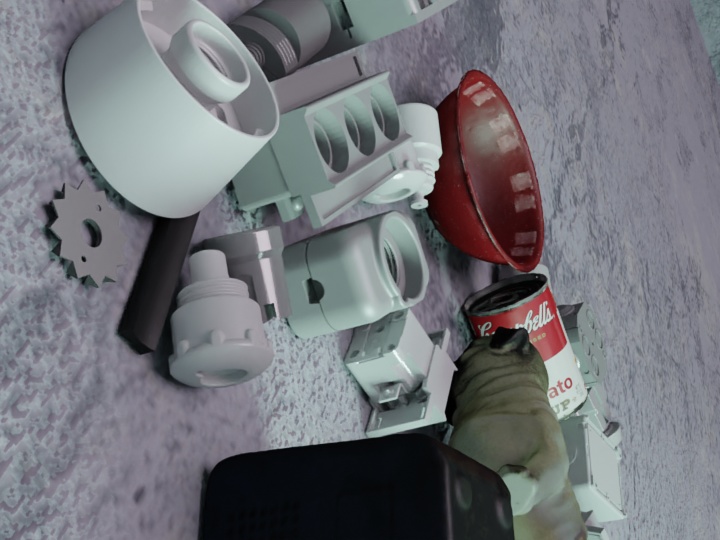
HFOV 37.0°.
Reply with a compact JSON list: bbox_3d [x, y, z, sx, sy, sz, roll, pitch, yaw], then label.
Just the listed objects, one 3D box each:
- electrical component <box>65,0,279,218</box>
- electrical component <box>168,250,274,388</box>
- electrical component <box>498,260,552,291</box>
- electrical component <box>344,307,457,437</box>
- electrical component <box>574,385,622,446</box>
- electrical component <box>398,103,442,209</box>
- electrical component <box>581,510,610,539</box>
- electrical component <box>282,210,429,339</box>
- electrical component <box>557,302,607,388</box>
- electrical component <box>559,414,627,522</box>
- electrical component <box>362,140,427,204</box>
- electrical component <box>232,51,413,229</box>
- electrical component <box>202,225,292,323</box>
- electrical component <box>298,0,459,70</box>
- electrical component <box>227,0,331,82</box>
[{"bbox_3d":[-0.088,-0.083,0.510,0.099,0.064,0.099,41,27,-27],"label":"electrical component"},{"bbox_3d":[-0.068,0.022,0.503,0.048,0.048,0.062,28,45,-55],"label":"electrical component"},{"bbox_3d":[0.137,0.003,0.906,0.043,0.043,0.062,31,48,-54],"label":"electrical component"},{"bbox_3d":[0.024,0.060,0.661,0.063,0.042,0.081,55,32,-27],"label":"electrical component"},{"bbox_3d":[0.204,0.133,0.962,0.055,0.048,0.066,64,27,-5],"label":"electrical component"},{"bbox_3d":[0.038,-0.081,0.764,0.040,0.040,0.078,27,53,-56],"label":"electrical component"},{"bbox_3d":[0.161,0.243,0.799,0.063,0.079,0.121,-43,117,-36],"label":"electrical component"},{"bbox_3d":[0.000,0.000,0.626,0.095,0.059,0.053,-27,100,-63],"label":"electrical component"},{"bbox_3d":[0.181,0.069,0.945,0.080,0.051,0.080,39,44,-50],"label":"electrical component"},{"bbox_3d":[0.173,0.166,0.868,0.096,0.061,0.061,43,40,-46],"label":"electrical component"},{"bbox_3d":[0.015,-0.078,0.714,0.048,0.048,0.062,11,60,-61],"label":"electrical component"},{"bbox_3d":[-0.025,-0.074,0.614,0.121,0.063,0.078,-40,112,-61],"label":"electrical component"},{"bbox_3d":[-0.055,0.003,0.541,0.040,0.040,0.046,-19,98,-63],"label":"electrical component"},{"bbox_3d":[0.011,-0.191,0.715,0.061,0.089,0.150,68,27,-14],"label":"electrical component"},{"bbox_3d":[-0.051,-0.131,0.616,0.043,0.043,0.081,65,29,-19],"label":"electrical component"}]
